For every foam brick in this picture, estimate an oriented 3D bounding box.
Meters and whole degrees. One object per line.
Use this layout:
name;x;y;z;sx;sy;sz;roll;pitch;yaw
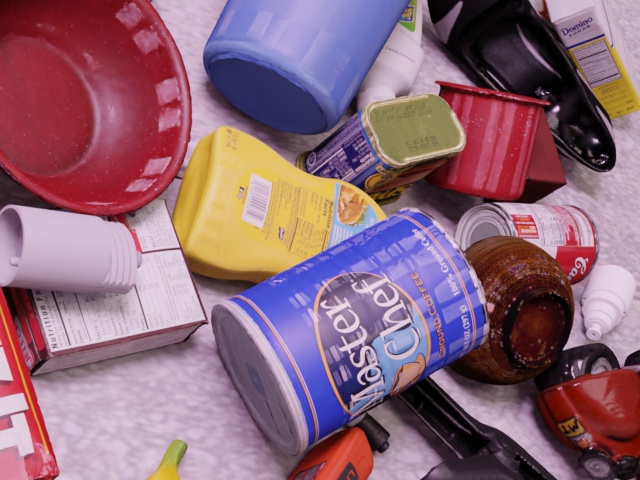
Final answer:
foam brick;0.167;-0.074;0.918;0.051;0.053;0.078;2;67;-37

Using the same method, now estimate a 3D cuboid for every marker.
marker;0.004;0.097;0.716;0.121;0.020;0.020;48;46;-6

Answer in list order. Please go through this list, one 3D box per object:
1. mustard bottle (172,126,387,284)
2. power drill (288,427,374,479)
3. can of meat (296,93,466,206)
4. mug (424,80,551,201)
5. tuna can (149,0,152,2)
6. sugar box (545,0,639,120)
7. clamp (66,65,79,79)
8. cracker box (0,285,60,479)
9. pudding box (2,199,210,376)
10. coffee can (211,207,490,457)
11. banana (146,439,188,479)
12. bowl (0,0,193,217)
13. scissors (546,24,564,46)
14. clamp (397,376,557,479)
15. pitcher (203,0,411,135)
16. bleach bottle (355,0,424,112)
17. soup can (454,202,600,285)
mustard bottle;-0.005;0.001;0.734;0.191;0.058;0.096;23;65;-27
power drill;0.055;0.210;0.665;0.187;0.057;0.184;48;43;-4
can of meat;0.047;-0.065;0.797;0.101;0.084;0.057;-17;77;-43
mug;0.118;-0.081;0.854;0.117;0.081;0.093;13;11;14
tuna can;-0.155;-0.188;0.743;0.086;0.034;0.086;19;55;-30
sugar box;0.257;-0.198;1.015;0.176;0.048;0.093;39;39;-48
clamp;-0.222;-0.090;0.631;0.171;0.039;0.120;5;73;-39
cracker box;-0.249;0.069;0.496;0.213;0.072;0.164;-9;72;-42
pudding box;-0.132;0.025;0.637;0.113;0.039;0.090;-10;73;-39
coffee can;0.018;0.054;0.660;0.140;0.103;0.103;-27;83;-20
banana;-0.056;0.208;0.592;0.069;0.037;0.198;-18;78;-43
bowl;-0.154;-0.087;0.632;0.161;0.055;0.162;17;66;-44
scissors;0.170;-0.244;1.043;0.201;0.016;0.096;49;47;-5
clamp;0.109;0.146;0.736;0.209;0.036;0.165;34;17;-35
pitcher;0.007;-0.208;0.774;0.149;0.145;0.242;26;71;1
bleach bottle;0.037;-0.212;0.890;0.102;0.068;0.251;15;60;-27
soup can;0.167;0.004;0.863;0.102;0.069;0.068;1;65;-37
